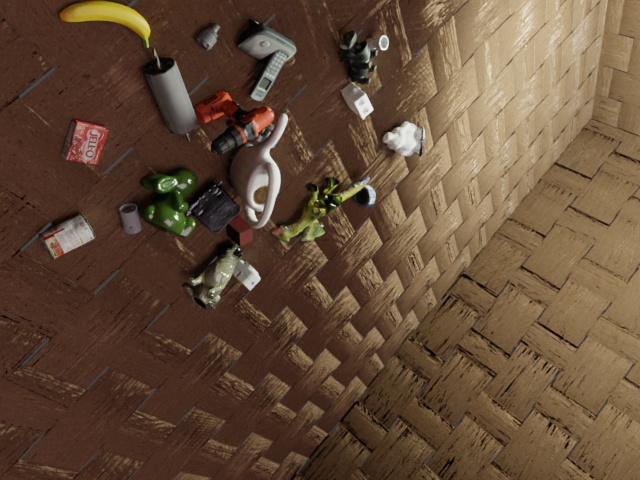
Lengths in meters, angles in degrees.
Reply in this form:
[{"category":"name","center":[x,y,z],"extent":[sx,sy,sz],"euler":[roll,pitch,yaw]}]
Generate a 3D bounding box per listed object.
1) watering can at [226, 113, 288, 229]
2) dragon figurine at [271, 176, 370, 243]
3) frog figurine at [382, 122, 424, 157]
[{"category":"watering can","center":[-0.166,-0.205,1.411],"extent":[0.104,0.228,0.341],"euler":[-2,120,-33]},{"category":"dragon figurine","center":[0.006,-0.093,1.844],"extent":[0.414,0.124,0.237],"euler":[-21,150,-37]},{"category":"frog figurine","center":[0.308,-0.382,1.961],"extent":[0.159,0.126,0.134],"euler":[-1,137,-7]}]
